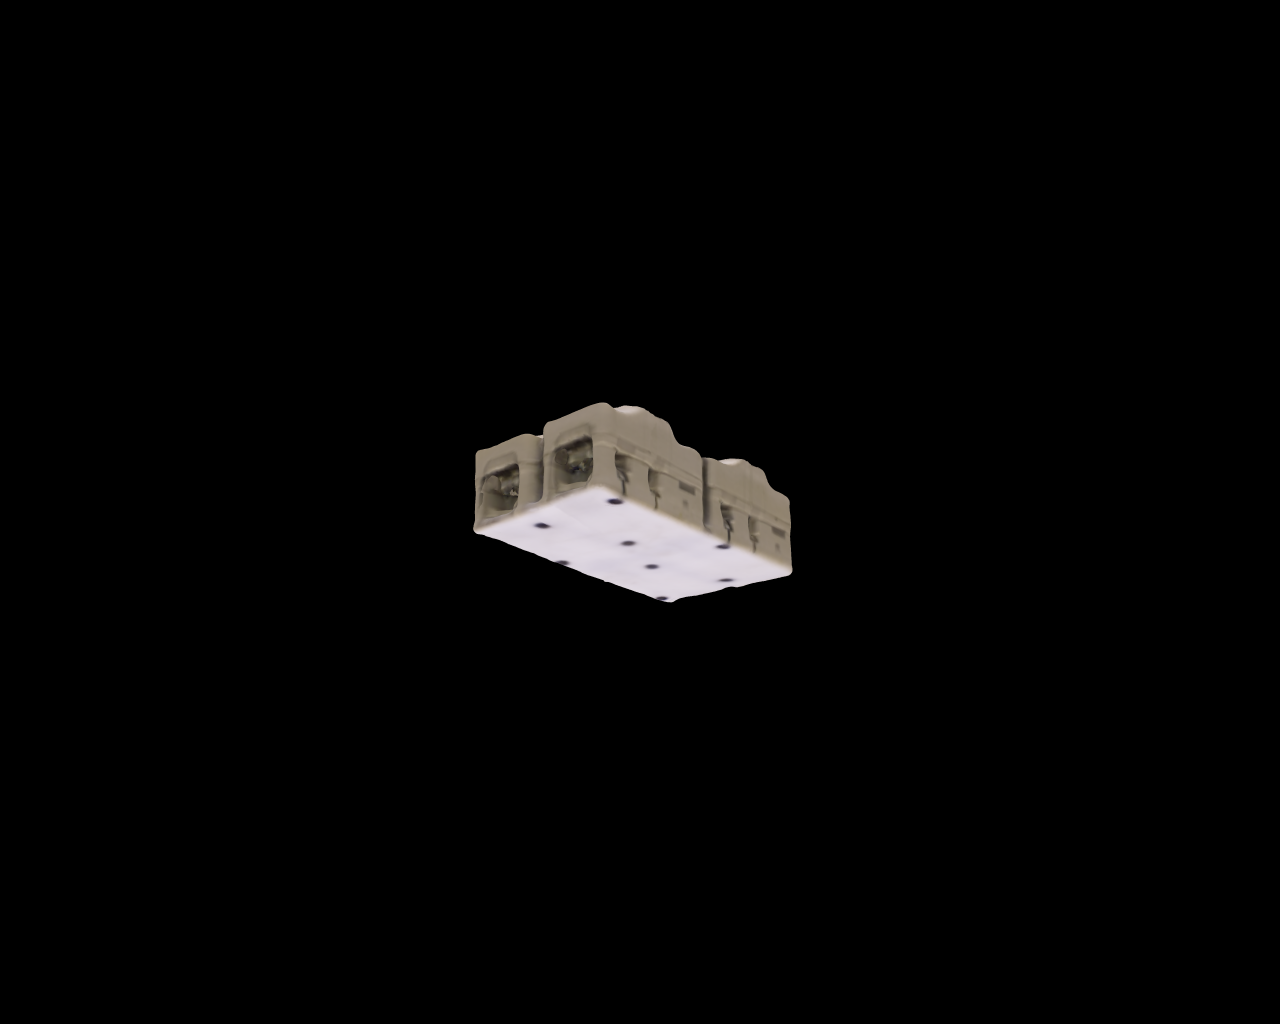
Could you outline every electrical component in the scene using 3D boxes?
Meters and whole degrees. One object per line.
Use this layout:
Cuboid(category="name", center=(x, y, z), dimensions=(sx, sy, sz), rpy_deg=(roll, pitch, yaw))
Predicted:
Cuboid(category="electrical component", center=(0.001, -0.003, 0.650), dimensions=(0.105, 0.060, 0.186), rpy_deg=(-17, -27, 37))
